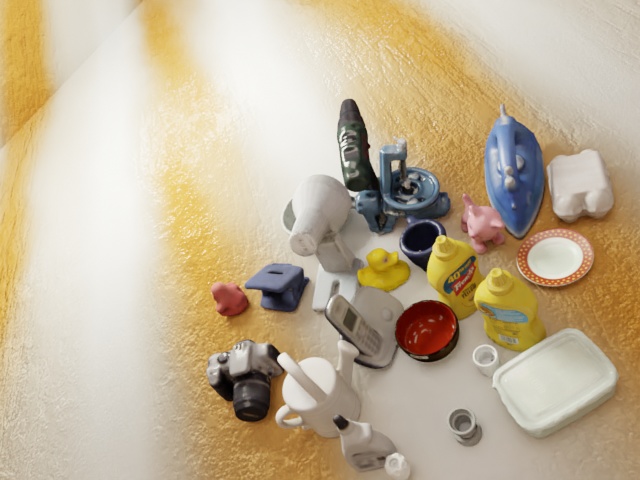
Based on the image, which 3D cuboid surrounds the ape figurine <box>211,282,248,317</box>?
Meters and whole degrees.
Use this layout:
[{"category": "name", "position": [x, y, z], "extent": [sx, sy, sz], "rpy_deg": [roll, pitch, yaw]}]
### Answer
[{"category": "ape figurine", "position": [-0.206, 0.123, 1.260], "extent": [0.075, 0.092, 0.078], "rpy_deg": [17, 62, 39]}]

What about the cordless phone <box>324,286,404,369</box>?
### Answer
[{"category": "cordless phone", "position": [0.075, 0.131, 1.023], "extent": [0.093, 0.186, 0.147], "rpy_deg": [-1, 52, 29]}]

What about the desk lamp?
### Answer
[{"category": "desk lamp", "position": [0.011, 0.004, 1.153], "extent": [0.117, 0.214, 0.203], "rpy_deg": [-9, 48, 23]}]

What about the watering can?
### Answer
[{"category": "watering can", "position": [-0.007, 0.243, 0.965], "extent": [0.100, 0.195, 0.173], "rpy_deg": [13, 60, 37]}]

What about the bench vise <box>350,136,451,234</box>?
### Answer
[{"category": "bench vise", "position": [0.144, -0.102, 1.166], "extent": [0.207, 0.220, 0.121], "rpy_deg": [-24, 44, 10]}]

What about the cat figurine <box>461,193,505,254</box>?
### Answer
[{"category": "cat figurine", "position": [0.305, -0.039, 1.091], "extent": [0.067, 0.118, 0.127], "rpy_deg": [-27, 44, 7]}]

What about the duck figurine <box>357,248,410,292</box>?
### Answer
[{"category": "duck figurine", "position": [0.119, 0.052, 1.141], "extent": [0.104, 0.086, 0.077], "rpy_deg": [-16, 46, 17]}]

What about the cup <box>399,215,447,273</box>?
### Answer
[{"category": "cup", "position": [0.205, 0.013, 1.120], "extent": [0.091, 0.095, 0.117], "rpy_deg": [-29, 44, 5]}]

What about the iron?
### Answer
[{"category": "iron", "position": [0.376, -0.142, 1.125], "extent": [0.118, 0.142, 0.258], "rpy_deg": [-10, 48, 23]}]

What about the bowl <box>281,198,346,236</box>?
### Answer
[{"category": "bowl", "position": [-0.001, -0.050, 1.309], "extent": [0.167, 0.075, 0.167], "rpy_deg": [-16, 46, 17]}]

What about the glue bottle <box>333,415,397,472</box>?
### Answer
[{"category": "glue bottle", "position": [0.059, 0.308, 0.884], "extent": [0.078, 0.174, 0.037], "rpy_deg": [-17, 46, 16]}]

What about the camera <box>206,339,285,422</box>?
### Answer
[{"category": "camera", "position": [-0.148, 0.271, 1.089], "extent": [0.143, 0.101, 0.136], "rpy_deg": [-18, 45, 15]}]

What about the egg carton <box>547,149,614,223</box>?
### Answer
[{"category": "egg carton", "position": [0.489, -0.103, 1.078], "extent": [0.107, 0.070, 0.150], "rpy_deg": [-10, 48, 22]}]

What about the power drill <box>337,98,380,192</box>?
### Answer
[{"category": "power drill", "position": [0.094, -0.171, 1.264], "extent": [0.075, 0.209, 0.229], "rpy_deg": [-16, 46, 17]}]

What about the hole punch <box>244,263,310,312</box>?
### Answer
[{"category": "hole punch", "position": [-0.093, 0.089, 1.226], "extent": [0.108, 0.091, 0.101], "rpy_deg": [3, 54, 32]}]
